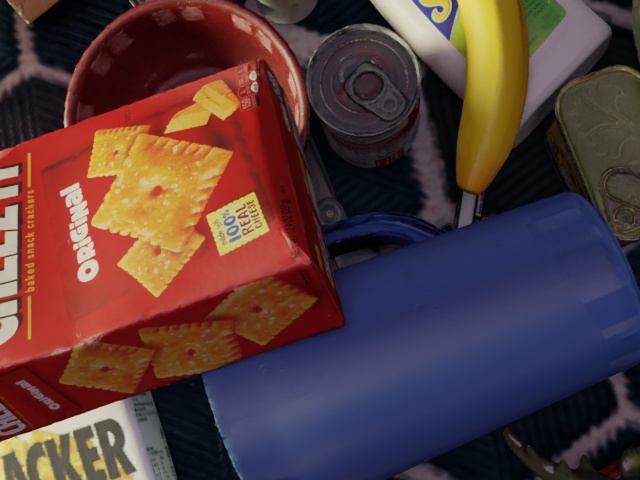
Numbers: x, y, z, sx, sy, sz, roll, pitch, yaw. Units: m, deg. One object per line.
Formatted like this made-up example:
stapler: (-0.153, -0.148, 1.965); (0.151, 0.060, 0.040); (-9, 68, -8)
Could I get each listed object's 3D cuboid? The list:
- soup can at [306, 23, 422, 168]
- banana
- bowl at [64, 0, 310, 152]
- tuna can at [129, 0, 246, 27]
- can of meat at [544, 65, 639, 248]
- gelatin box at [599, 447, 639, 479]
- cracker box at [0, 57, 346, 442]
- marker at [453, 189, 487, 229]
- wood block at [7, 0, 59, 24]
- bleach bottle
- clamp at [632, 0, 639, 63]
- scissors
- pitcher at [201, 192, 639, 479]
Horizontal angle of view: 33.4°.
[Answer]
soup can: (0.030, -0.087, 0.671); (0.068, 0.102, 0.068); (-1, 82, 5)
banana: (0.091, -0.128, 0.641); (0.070, 0.037, 0.198); (-21, 77, 27)
bowl: (-0.082, -0.076, 0.701); (0.162, 0.055, 0.162); (-1, 86, 8)
tuna can: (-0.091, -0.182, 0.730); (0.086, 0.033, 0.086); (-1, 83, 5)
can of meat: (0.180, -0.046, 0.661); (0.057, 0.084, 0.102); (-21, 81, 2)
gelatin box: (0.203, 0.178, 0.658); (0.073, 0.030, 0.089); (-32, 82, 2)
cracker box: (-0.108, 0.001, 0.598); (0.214, 0.072, 0.164); (-18, 49, 6)
marker: (0.094, 0.004, 0.696); (0.020, 0.020, 0.121); (9, 84, 6)
wood block: (-0.149, -0.252, 0.701); (0.206, 0.090, 0.090); (-38, 47, 0)
bleach bottle: (0.066, -0.179, 0.702); (0.251, 0.068, 0.102); (44, 91, 12)
clamp: (0.245, -0.156, 0.600); (0.164, 0.036, 0.210); (14, 91, 2)
scissors: (-0.005, 0.001, 0.707); (0.096, 0.016, 0.202); (-36, 81, 0)
pitcher: (0.055, 0.055, 0.627); (0.243, 0.145, 0.149); (-22, 98, 3)
